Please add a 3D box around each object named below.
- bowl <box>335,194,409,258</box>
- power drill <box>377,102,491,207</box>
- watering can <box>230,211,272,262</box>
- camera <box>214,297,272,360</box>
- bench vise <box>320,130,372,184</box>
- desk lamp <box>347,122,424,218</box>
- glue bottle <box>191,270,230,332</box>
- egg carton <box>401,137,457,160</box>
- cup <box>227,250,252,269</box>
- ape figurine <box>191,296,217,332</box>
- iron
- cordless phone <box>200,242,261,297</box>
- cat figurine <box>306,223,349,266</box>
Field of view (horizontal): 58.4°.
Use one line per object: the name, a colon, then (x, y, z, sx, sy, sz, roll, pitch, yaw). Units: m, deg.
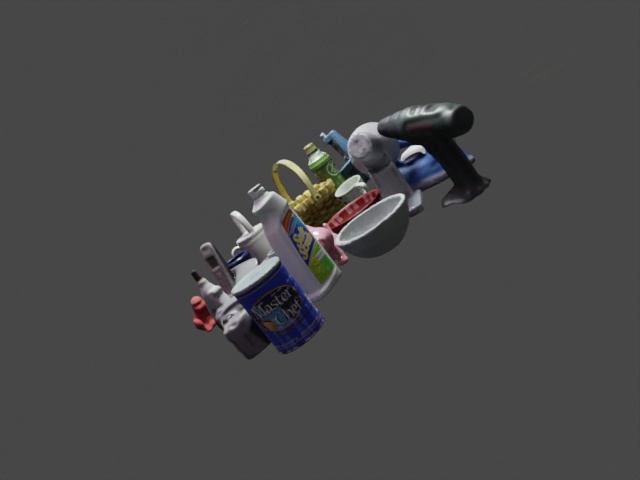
bowl: (0.117, -0.015, 1.134, 0.167, 0.075, 0.167, -34, 12, 9)
power drill: (0.224, -0.169, 1.097, 0.076, 0.208, 0.229, -42, 13, -24)
watering can: (-0.194, -0.012, 1.712, 0.173, 0.194, 0.100, -45, 15, -35)
camera: (-0.132, 0.149, 1.142, 0.137, 0.101, 0.143, -39, 12, -11)
bench vise: (0.110, -0.269, 1.778, 0.207, 0.220, 0.121, -30, 14, 28)
desk lamp: (0.140, -0.157, 1.279, 0.118, 0.214, 0.203, -32, 13, 17)
glue bottle: (-0.237, 0.137, 1.307, 0.078, 0.173, 0.037, -26, 16, 40)
egg carton: (0.283, -0.230, 1.504, 0.107, 0.069, 0.150, -44, 14, -33)
cup: (-0.222, 0.097, 1.613, 0.118, 0.095, 0.091, -45, 15, -34)
ape figurine: (-0.306, 0.189, 1.503, 0.078, 0.092, 0.076, -38, 12, -10)
iron: (0.226, -0.195, 1.354, 0.257, 0.141, 0.119, -24, 17, 45)
cordless phone: (-0.229, 0.075, 1.498, 0.147, 0.185, 0.094, -28, 15, 34)
cat figurine: (0.011, 0.004, 1.252, 0.067, 0.118, 0.128, -30, 13, 25)
